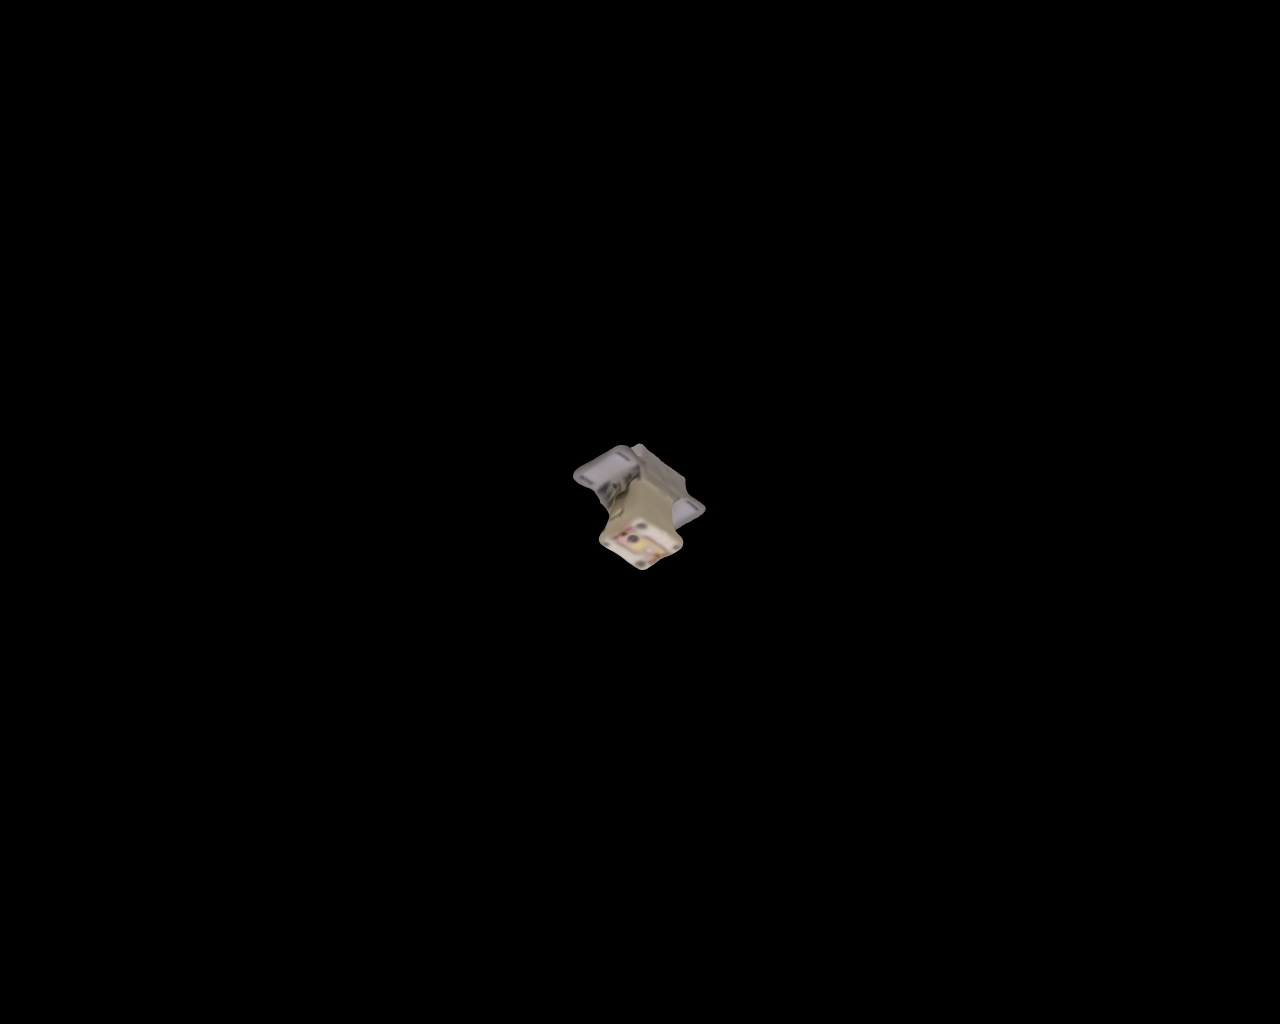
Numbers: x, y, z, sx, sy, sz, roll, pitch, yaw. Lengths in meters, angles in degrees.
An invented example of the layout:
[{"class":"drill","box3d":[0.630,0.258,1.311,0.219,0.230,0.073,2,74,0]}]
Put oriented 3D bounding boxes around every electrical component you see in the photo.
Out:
[{"class":"electrical component","box3d":[0.001,-0.003,0.650,0.042,0.064,0.081,-30,-49,31]}]
